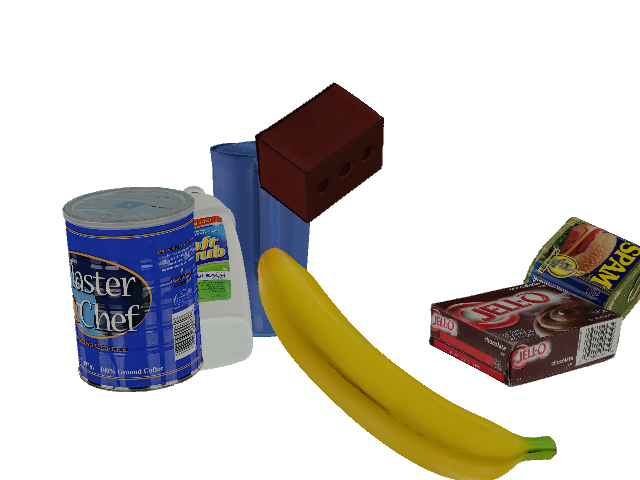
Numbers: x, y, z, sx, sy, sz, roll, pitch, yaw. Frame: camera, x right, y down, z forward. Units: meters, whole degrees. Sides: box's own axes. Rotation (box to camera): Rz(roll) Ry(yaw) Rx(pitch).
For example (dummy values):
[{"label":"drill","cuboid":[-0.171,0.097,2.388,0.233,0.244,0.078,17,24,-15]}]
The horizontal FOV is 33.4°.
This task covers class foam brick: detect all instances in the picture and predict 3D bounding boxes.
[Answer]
[{"label":"foam brick","cuboid":[0.000,-0.061,0.740,0.078,0.053,0.051,-38,58,-26]}]

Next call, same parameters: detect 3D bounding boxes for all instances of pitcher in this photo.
[{"label":"pitcher","cuboid":[-0.073,-0.003,1.357,0.145,0.243,0.148,10,15,36]}]

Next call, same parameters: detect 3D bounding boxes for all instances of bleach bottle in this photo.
[{"label":"bleach bottle","cuboid":[-0.130,0.025,1.097,0.102,0.068,0.251,-8,37,-6]}]

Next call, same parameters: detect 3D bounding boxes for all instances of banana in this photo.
[{"label":"banana","cuboid":[0.029,0.071,0.569,0.198,0.037,0.069,36,21,19]}]

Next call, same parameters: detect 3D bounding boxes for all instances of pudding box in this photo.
[{"label":"pudding box","cuboid":[0.151,0.066,0.789,0.113,0.039,0.090,-7,20,-33]}]

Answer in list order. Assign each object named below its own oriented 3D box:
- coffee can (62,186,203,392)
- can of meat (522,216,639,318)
[{"label":"coffee can","cuboid":[-0.149,0.037,0.859,0.103,0.140,0.103,-1,17,0]},{"label":"can of meat","cuboid":[0.243,0.032,0.965,0.084,0.057,0.101,28,47,28]}]
